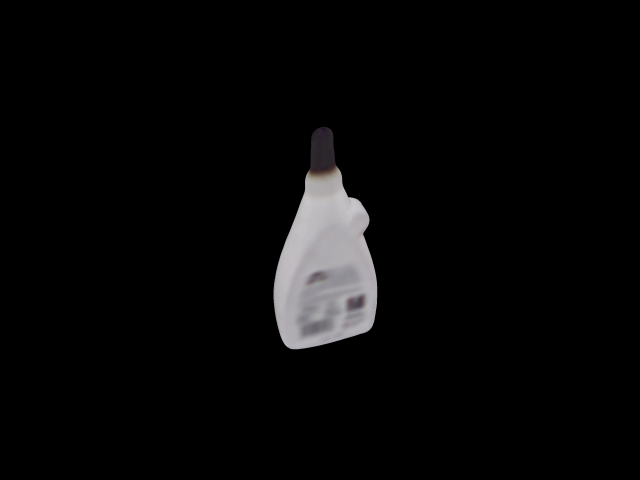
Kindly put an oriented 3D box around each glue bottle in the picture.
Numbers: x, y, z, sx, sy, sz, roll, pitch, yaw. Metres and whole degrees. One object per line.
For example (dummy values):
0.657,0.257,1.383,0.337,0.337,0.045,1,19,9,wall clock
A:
0.004,0.001,0.400,0.078,0.173,0.037,-11,39,-14,glue bottle
